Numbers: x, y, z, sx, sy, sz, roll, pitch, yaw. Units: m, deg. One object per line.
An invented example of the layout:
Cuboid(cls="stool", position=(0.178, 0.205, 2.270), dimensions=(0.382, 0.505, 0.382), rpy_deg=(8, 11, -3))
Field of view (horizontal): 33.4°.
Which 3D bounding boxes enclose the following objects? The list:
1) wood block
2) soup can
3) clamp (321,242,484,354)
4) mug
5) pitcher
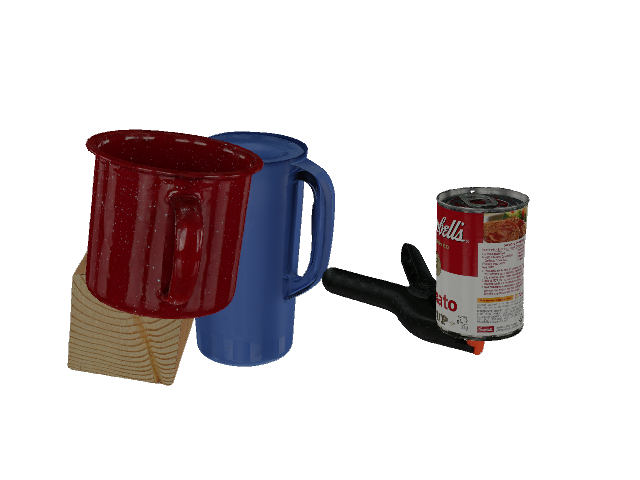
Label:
Cuboid(cls="wood block", position=(-0.149, 0.027, 0.935), dimensions=(0.090, 0.091, 0.206), rpy_deg=(10, 26, -1))
Cuboid(cls="soup can", position=(0.121, 0.016, 0.802), dimensions=(0.068, 0.102, 0.068), rpy_deg=(-1, 16, 0))
Cuboid(cls="clamp", position=(0.099, 0.052, 1.027), dimensions=(0.172, 0.039, 0.120), rpy_deg=(30, 42, 32))
Cuboid(cls="mug", position=(-0.078, -0.005, 0.560), dimensions=(0.093, 0.081, 0.117), rpy_deg=(3, 18, -20))
Cuboid(cls="pitcher", position=(-0.073, 0.011, 1.155), dimensions=(0.144, 0.243, 0.149), rpy_deg=(-5, 20, -16))
